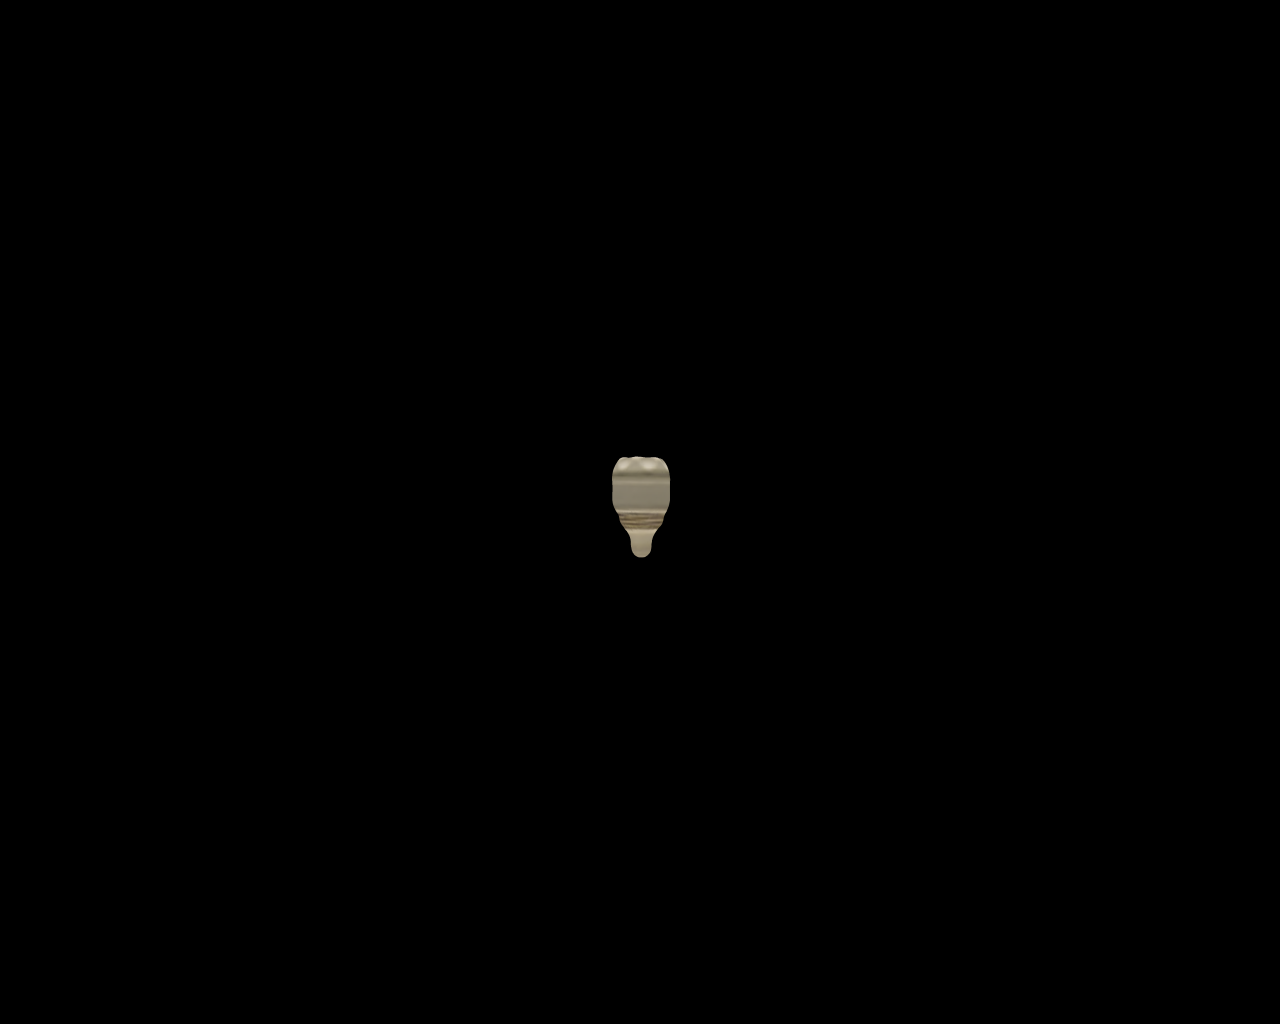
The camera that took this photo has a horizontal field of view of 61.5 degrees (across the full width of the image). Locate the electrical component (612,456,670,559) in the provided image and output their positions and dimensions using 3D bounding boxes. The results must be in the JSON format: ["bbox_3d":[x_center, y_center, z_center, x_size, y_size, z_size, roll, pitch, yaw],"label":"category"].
[{"bbox_3d":[0.001,-0.003,0.650,0.035,0.061,0.035,0,0,0],"label":"electrical component"}]
